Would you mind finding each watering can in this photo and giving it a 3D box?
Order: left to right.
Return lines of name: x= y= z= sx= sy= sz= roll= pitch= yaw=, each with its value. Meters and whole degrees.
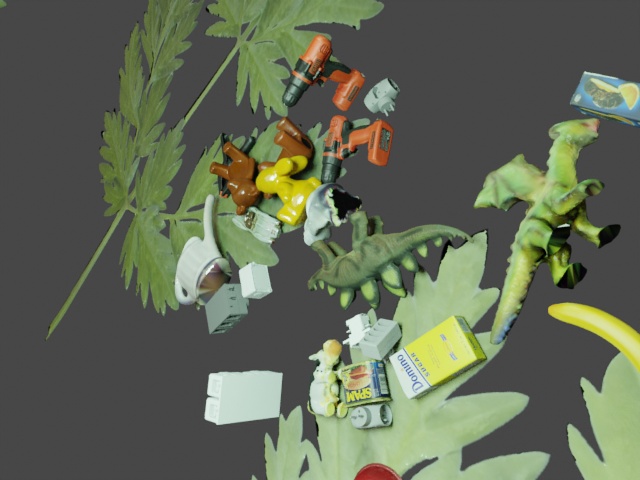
watering can: x=-0.349 y=0.049 z=1.558 sx=0.227 sy=0.103 sz=0.345 roll=30 pitch=101 yaw=43

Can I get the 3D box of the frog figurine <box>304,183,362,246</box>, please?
frog figurine: x=0.004 y=-0.063 z=1.244 sx=0.157 sy=0.121 sz=0.140 roll=-29 pitch=28 yaw=46

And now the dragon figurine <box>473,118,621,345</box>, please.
dragon figurine: x=0.367 y=-0.038 z=0.917 sx=0.405 sy=0.121 sz=0.247 roll=-55 pitch=32 yaw=17
